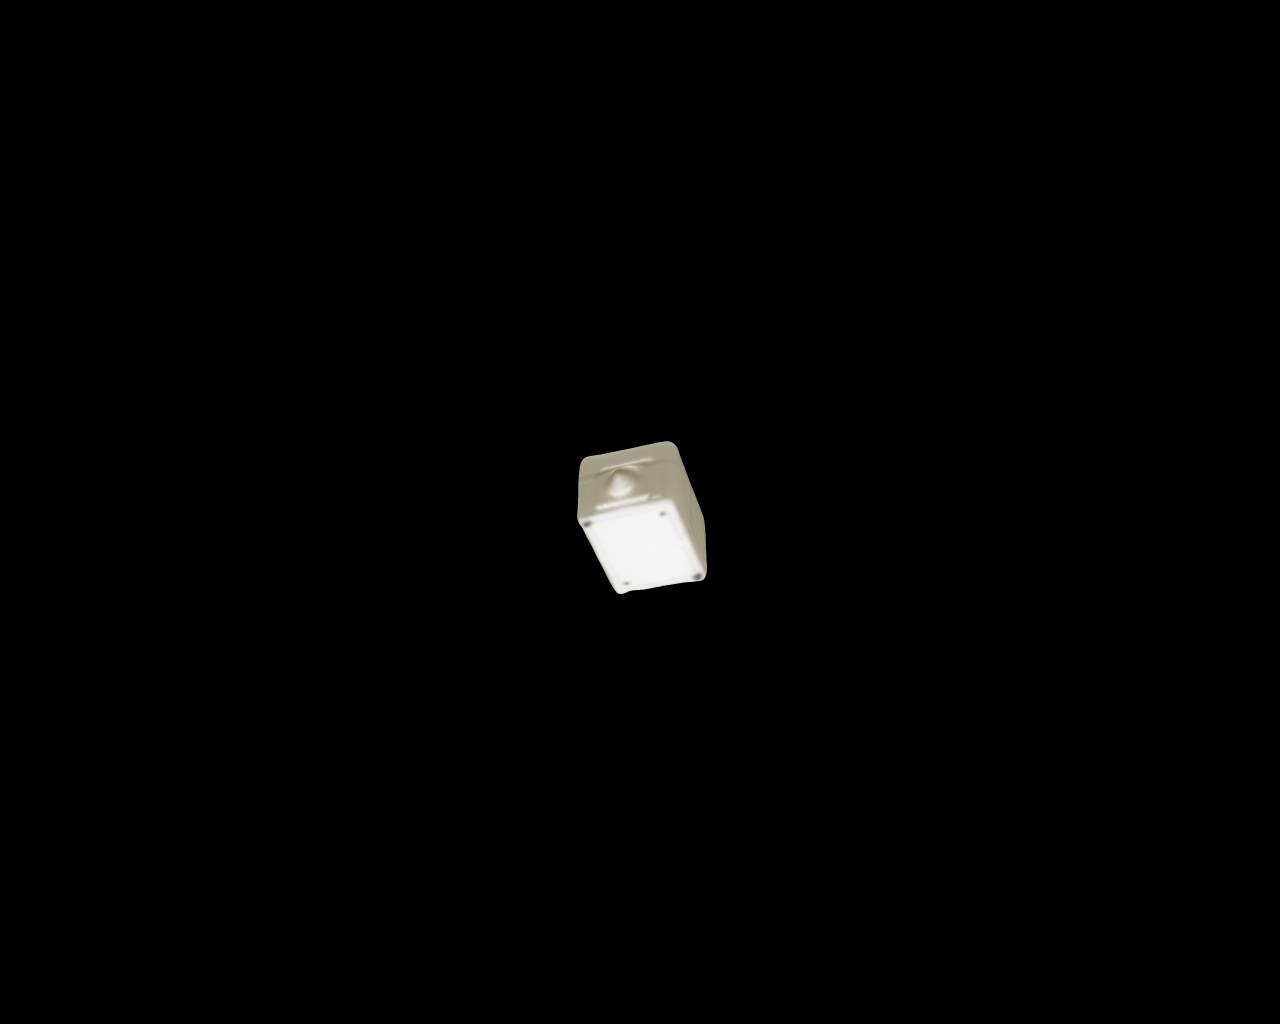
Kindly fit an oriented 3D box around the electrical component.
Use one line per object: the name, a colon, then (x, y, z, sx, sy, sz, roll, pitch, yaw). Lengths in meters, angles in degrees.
electrical component: (0.001, -0.003, 0.650, 0.062, 0.061, 0.096, -11, -43, 12)
